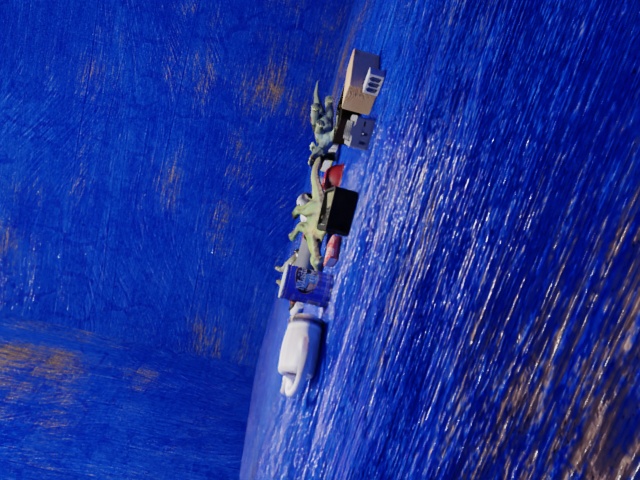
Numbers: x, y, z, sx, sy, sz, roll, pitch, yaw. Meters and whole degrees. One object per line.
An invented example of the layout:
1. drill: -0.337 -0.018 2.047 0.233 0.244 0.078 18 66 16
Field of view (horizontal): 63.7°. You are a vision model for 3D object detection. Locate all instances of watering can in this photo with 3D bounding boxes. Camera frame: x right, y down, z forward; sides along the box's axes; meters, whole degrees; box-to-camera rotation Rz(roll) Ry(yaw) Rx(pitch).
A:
1. watering can: -0.064 0.328 1.448 0.342 0.104 0.228 120 163 -66

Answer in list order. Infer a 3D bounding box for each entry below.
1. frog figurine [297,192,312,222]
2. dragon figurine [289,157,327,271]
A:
1. frog figurine: -0.065 -0.137 2.405 0.157 0.122 0.140 -60 33 26
2. dragon figurine: 0.005 -0.090 1.796 0.244 0.122 0.410 13 94 59
